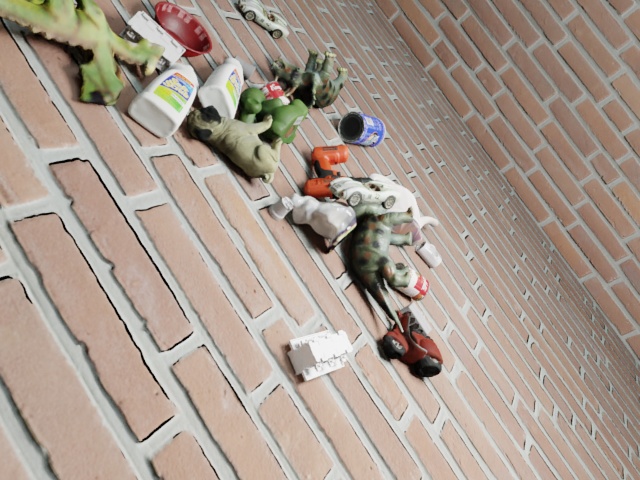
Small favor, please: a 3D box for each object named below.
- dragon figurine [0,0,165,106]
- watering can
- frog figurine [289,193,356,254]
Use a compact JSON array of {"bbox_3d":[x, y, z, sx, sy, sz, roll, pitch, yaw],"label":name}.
[{"bbox_3d":[-0.453,-0.364,0.957,0.242,0.121,0.416,59,33,-5],"label":"dragon figurine"},{"bbox_3d":[0.269,-0.073,1.585,0.344,0.102,0.230,32,37,-28],"label":"watering can"},{"bbox_3d":[0.004,-0.062,1.229,0.160,0.123,0.137,46,-2,6],"label":"frog figurine"}]
